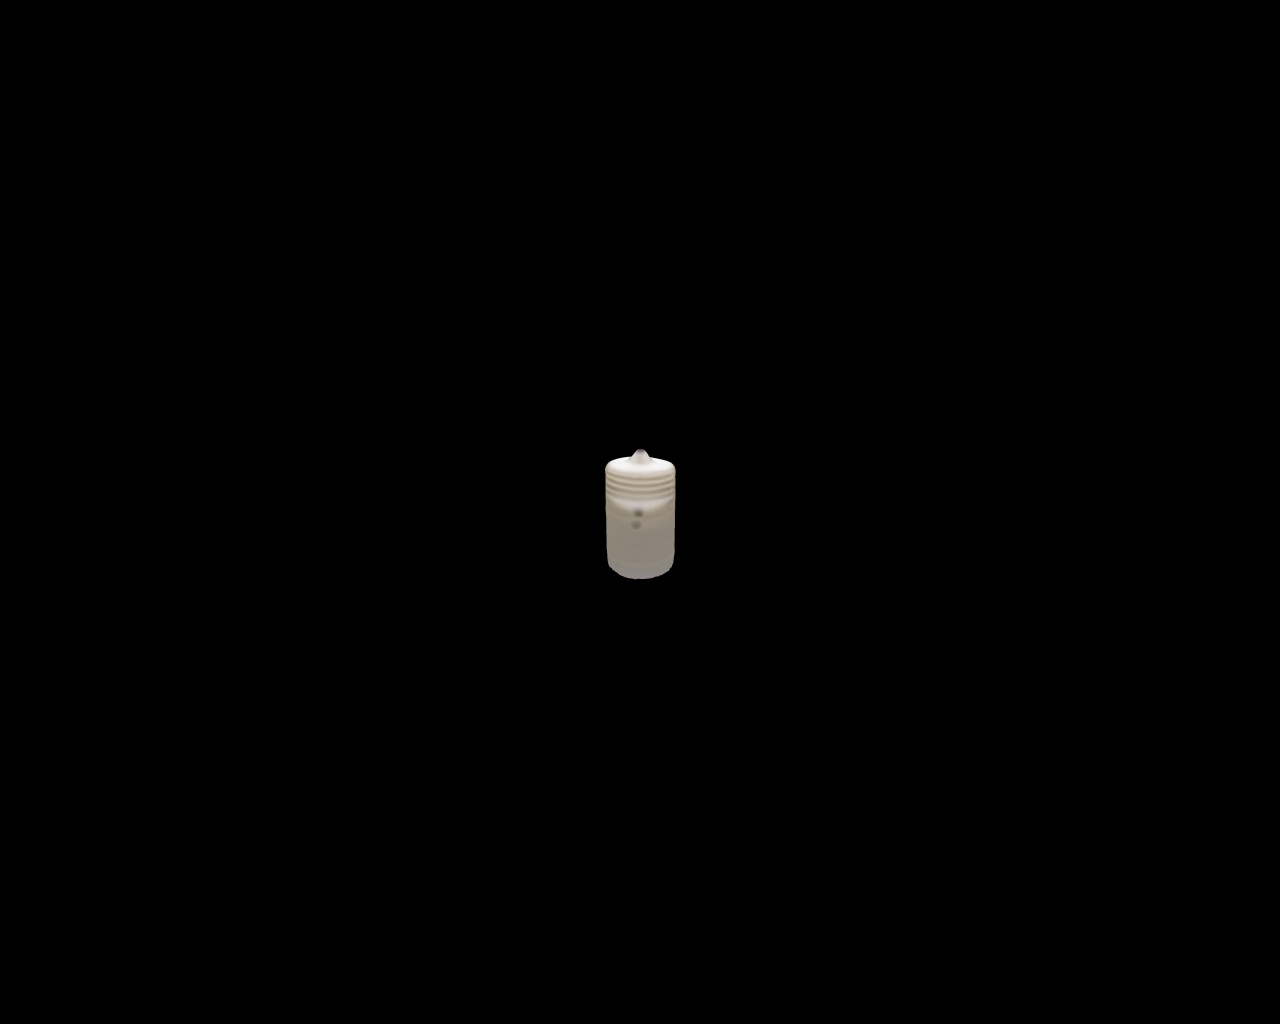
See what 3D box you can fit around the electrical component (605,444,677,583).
[{"bbox_3d":[0.001,-0.003,0.650,0.043,0.080,0.043,0,27,0],"label":"electrical component"}]
